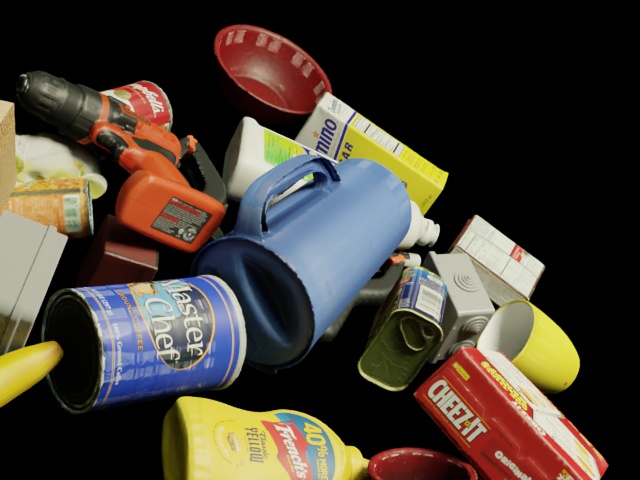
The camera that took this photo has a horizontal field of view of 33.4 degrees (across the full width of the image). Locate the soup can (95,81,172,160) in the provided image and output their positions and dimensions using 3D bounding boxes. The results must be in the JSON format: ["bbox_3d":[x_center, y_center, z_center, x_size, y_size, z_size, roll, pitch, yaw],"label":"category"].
[{"bbox_3d":[-0.213,-0.124,1.114,0.068,0.069,0.102,46,38,14],"label":"soup can"}]

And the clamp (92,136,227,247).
[{"bbox_3d":[-0.150,-0.033,1.087,0.164,0.036,0.210,15,42,-24],"label":"clamp"}]

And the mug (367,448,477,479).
[{"bbox_3d":[0.072,0.233,0.905,0.117,0.081,0.093,0,13,-18],"label":"mug"}]

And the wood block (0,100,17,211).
[{"bbox_3d":[-0.363,-0.074,0.869,0.206,0.090,0.090,12,39,0],"label":"wood block"}]

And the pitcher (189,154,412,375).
[{"bbox_3d":[-0.007,0.001,1.025,0.145,0.149,0.242,48,40,1],"label":"pitcher"}]

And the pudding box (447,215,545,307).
[{"bbox_3d":[0.212,0.030,1.300,0.113,0.039,0.089,36,37,5],"label":"pudding box"}]

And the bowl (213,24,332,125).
[{"bbox_3d":[-0.068,-0.193,1.316,0.162,0.055,0.162,21,38,-18],"label":"bowl"}]

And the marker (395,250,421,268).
[{"bbox_3d":[0.061,0.016,1.212,0.120,0.020,0.020,11,42,-30],"label":"marker"}]

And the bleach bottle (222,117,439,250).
[{"bbox_3d":[0.017,-0.051,1.200,0.250,0.068,0.102,20,36,-15],"label":"bleach bottle"}]

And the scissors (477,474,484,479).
[{"bbox_3d":[0.125,0.286,0.961,0.096,0.016,0.201,25,37,-11],"label":"scissors"}]

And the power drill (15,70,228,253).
[{"bbox_3d":[-0.178,-0.076,0.974,0.184,0.057,0.188,23,20,-43],"label":"power drill"}]

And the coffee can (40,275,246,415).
[{"bbox_3d":[-0.148,0.085,0.898,0.140,0.103,0.103,-4,51,-41],"label":"coffee can"}]

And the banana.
[{"bbox_3d":[-0.270,0.128,0.788,0.197,0.070,0.037,-39,114,-59],"label":"banana"}]

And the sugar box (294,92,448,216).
[{"bbox_3d":[0.053,-0.086,1.260,0.176,0.093,0.048,32,35,-3],"label":"sugar box"}]

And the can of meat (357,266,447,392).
[{"bbox_3d":[0.086,0.088,1.082,0.057,0.102,0.084,28,35,-4],"label":"can of meat"}]

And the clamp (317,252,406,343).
[{"bbox_3d":[0.019,0.037,1.140,0.171,0.039,0.120,-23,70,-47],"label":"clamp"}]

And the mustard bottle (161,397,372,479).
[{"bbox_3d":[-0.036,0.190,0.907,0.191,0.058,0.096,12,43,-29],"label":"mustard bottle"}]

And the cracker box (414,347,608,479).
[{"bbox_3d":[0.184,0.183,1.008,0.164,0.072,0.213,48,10,17],"label":"cracker box"}]

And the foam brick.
[{"bbox_3d":[-0.182,0.027,0.959,0.053,0.078,0.051,19,37,-23],"label":"foam brick"}]
